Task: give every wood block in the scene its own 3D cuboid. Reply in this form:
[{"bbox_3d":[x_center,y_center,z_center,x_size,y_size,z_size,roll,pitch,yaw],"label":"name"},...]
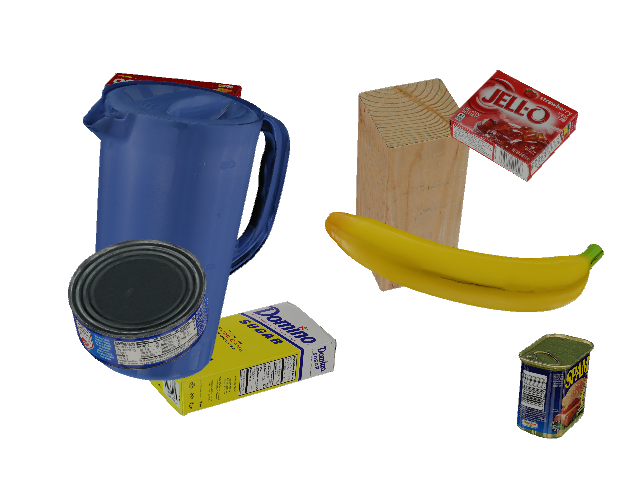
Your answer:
[{"bbox_3d":[0.093,-0.055,1.118,0.090,0.206,0.091,-12,47,-11],"label":"wood block"}]

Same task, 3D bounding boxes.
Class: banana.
[{"bbox_3d":[0.098,0.017,0.735,0.198,0.037,0.069,9,25,1],"label":"banana"}]

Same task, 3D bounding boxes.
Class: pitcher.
[{"bbox_3d":[-0.122,-0.009,0.918,0.149,0.243,0.145,13,20,7],"label":"pitcher"}]

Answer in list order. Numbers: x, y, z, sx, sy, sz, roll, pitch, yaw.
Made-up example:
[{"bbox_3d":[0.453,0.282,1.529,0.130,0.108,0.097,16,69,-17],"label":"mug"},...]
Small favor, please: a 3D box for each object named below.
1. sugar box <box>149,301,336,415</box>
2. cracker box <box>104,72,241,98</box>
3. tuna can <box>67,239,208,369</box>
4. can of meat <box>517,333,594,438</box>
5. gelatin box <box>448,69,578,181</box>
[{"bbox_3d":[-0.082,0.114,1.067,0.175,0.048,0.093,-15,33,-31],"label":"sugar box"},{"bbox_3d":[-0.191,-0.094,1.357,0.164,0.214,0.072,6,22,2],"label":"cracker box"},{"bbox_3d":[-0.113,0.040,0.673,0.086,0.034,0.086,0,43,0],"label":"tuna can"},{"bbox_3d":[0.252,0.157,1.154,0.058,0.084,0.101,11,17,32],"label":"can of meat"},{"bbox_3d":[0.171,-0.104,0.951,0.089,0.073,0.030,35,-22,26],"label":"gelatin box"}]
